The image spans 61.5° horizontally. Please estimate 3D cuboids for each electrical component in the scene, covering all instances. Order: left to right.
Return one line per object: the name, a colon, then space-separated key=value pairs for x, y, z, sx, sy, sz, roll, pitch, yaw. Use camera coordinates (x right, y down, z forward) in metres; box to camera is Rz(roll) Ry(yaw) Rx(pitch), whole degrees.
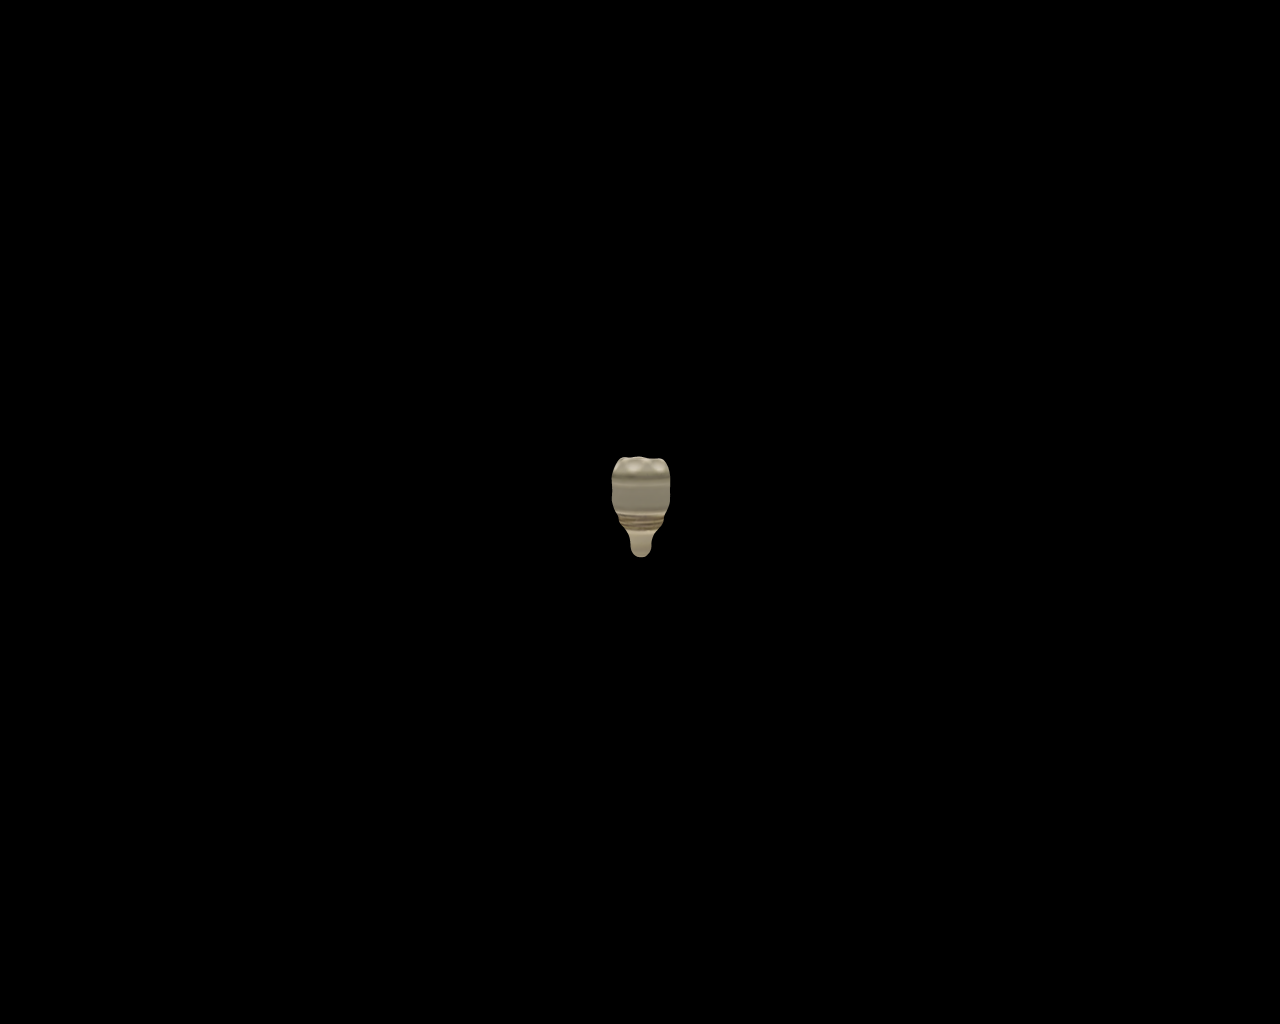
electrical component: x=0.001 y=-0.003 z=0.650 sx=0.035 sy=0.061 sz=0.035 roll=0 pitch=5 yaw=0
